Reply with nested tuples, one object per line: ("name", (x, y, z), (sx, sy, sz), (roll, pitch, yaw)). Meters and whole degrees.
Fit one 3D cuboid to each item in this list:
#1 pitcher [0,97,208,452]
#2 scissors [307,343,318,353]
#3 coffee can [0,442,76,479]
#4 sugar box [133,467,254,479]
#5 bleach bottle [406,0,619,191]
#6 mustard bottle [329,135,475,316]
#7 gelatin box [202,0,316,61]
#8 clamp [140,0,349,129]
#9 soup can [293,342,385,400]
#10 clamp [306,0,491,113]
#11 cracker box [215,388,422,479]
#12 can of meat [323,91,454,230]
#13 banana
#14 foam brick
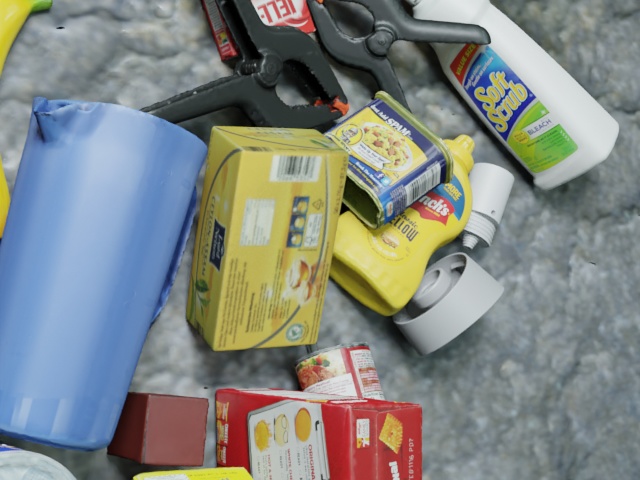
("pitcher", (-0.170, 0.027, 0.788), (0.149, 0.145, 0.243), (17, 81, -17))
("scissors", (-0.006, 0.001, 0.914), (0.202, 0.096, 0.016), (66, 22, -8))
("coffee can", (-0.228, 0.188, 0.722), (0.102, 0.141, 0.103), (3, 85, -31))
("sugar box", (-0.108, 0.261, 0.809), (0.093, 0.048, 0.176), (4, 106, -31))
("bleach bottle", (0.169, -0.160, 1.029), (0.250, 0.103, 0.068), (41, 53, -15))
("mustard bottle", (0.085, -0.028, 0.976), (0.096, 0.058, 0.191), (40, 64, 1))
("gelatin box", (-0.054, -0.203, 0.924), (0.089, 0.030, 0.073), (-22, 99, -30))
("clamp", (-0.059, -0.134, 0.882), (0.209, 0.036, 0.164), (30, 77, -42))
("soup can", (0.023, 0.145, 0.904), (0.068, 0.069, 0.102), (-5, 70, -32))
("clamp", (0.055, -0.170, 0.966), (0.171, 0.039, 0.120), (26, 99, -4))
("cracker box", (-0.006, 0.200, 0.814), (0.072, 0.214, 0.164), (2, 85, -31))
("can of meat", (0.052, -0.069, 0.930), (0.083, 0.057, 0.102), (-36, 61, -18))
("banana", (-0.246, -0.103, 0.795), (0.069, 0.037, 0.198), (14, 79, -29))
("foam brick", (-0.126, 0.145, 0.826), (0.051, 0.078, 0.053), (10, 81, -29))
